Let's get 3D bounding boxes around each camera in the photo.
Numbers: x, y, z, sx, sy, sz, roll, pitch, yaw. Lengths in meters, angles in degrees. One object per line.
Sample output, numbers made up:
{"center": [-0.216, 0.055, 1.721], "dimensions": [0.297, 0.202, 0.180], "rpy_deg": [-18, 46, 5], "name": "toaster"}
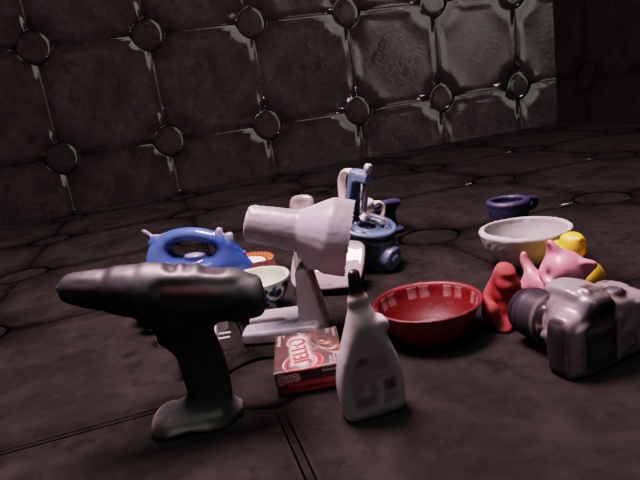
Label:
{"center": [0.319, 0.091, 0.729], "dimensions": [0.143, 0.101, 0.136], "rpy_deg": [-14, 15, -22], "name": "camera"}

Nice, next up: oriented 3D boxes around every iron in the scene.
{"center": [-0.255, 0.033, 1.215], "dimensions": [0.258, 0.141, 0.118], "rpy_deg": [-7, 14, 7], "name": "iron"}

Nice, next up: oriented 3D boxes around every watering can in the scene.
{"center": [0.070, -0.065, 1.306], "dimensions": [0.100, 0.194, 0.173], "rpy_deg": [5, 20, 44], "name": "watering can"}

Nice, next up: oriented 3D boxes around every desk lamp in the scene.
{"center": [-0.032, 0.043, 0.897], "dimensions": [0.203, 0.214, 0.118], "rpy_deg": [-7, 14, 6], "name": "desk lamp"}

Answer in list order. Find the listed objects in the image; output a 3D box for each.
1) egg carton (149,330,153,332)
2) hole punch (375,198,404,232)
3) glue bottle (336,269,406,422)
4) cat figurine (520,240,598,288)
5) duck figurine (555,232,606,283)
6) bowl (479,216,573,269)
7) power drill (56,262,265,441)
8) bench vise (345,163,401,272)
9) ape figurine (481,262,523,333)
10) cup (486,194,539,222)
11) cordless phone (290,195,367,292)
{"center": [-0.265, 0.112, 1.056], "dimensions": [0.151, 0.069, 0.107], "rpy_deg": [-16, 16, -27], "name": "egg carton"}
{"center": [0.144, -0.059, 1.450], "dimensions": [0.109, 0.091, 0.100], "rpy_deg": [-16, 16, -29], "name": "hole punch"}
{"center": [0.050, 0.115, 0.644], "dimensions": [0.078, 0.173, 0.037], "rpy_deg": [-12, 15, -12], "name": "glue bottle"}
{"center": [0.339, 0.052, 0.840], "dimensions": [0.067, 0.118, 0.127], "rpy_deg": [-14, 15, -20], "name": "cat figurine"}
{"center": [0.420, 0.030, 0.943], "dimensions": [0.078, 0.086, 0.104], "rpy_deg": [-13, 15, -17], "name": "duck figurine"}
{"center": [0.384, 0.010, 1.068], "dimensions": [0.167, 0.075, 0.167], "rpy_deg": [-8, 14, 2], "name": "bowl"}
{"center": [-0.172, 0.122, 0.676], "dimensions": [0.229, 0.208, 0.075], "rpy_deg": [-10, 14, -6], "name": "power drill"}
{"center": [0.061, -0.045, 1.178], "dimensions": [0.206, 0.220, 0.122], "rpy_deg": [-1, 16, 27], "name": "bench vise"}
{"center": [0.268, 0.078, 0.832], "dimensions": [0.078, 0.092, 0.076], "rpy_deg": [-9, 14, -1], "name": "ape figurine"}
{"center": [0.417, -0.046, 1.228], "dimensions": [0.118, 0.095, 0.091], "rpy_deg": [-12, 14, -13], "name": "cup"}
{"center": [0.010, 0.004, 1.084], "dimensions": [0.147, 0.185, 0.094], "rpy_deg": [-4, 15, 17], "name": "cordless phone"}
